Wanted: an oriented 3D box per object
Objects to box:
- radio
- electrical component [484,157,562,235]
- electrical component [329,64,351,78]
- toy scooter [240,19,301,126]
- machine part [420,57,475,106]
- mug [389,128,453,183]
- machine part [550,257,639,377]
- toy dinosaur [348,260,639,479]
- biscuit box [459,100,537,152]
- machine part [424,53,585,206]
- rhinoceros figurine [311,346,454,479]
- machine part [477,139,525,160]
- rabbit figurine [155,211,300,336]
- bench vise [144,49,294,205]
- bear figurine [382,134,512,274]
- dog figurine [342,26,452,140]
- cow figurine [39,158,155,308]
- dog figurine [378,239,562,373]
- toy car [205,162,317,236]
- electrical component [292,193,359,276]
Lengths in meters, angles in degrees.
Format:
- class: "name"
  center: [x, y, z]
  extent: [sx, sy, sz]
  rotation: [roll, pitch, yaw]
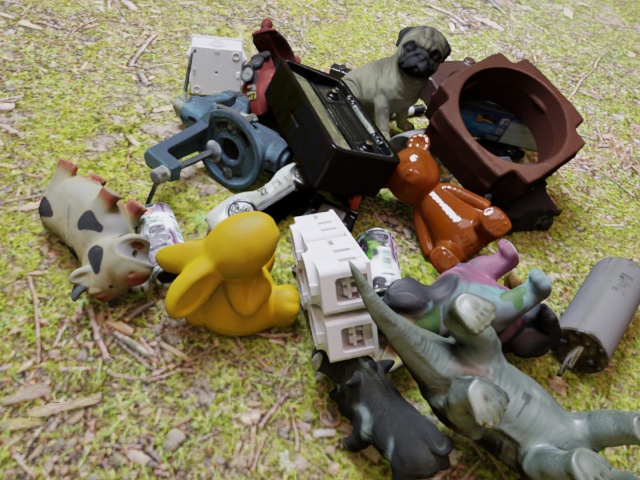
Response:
- class: "radio"
  center: [0.015, -0.166, 0.792]
  extent: [0.131, 0.073, 0.230]
  rotation: [6, 44, -36]
- class: "electrical component"
  center: [0.304, -0.076, 0.867]
  extent: [0.115, 0.058, 0.134]
  rotation: [-7, 54, -20]
- class: "electrical component"
  center: [0.035, -0.287, 0.974]
  extent: [0.094, 0.063, 0.021]
  rotation: [22, 50, 7]
- class: "toy scooter"
  center: [-0.084, -0.287, 0.902]
  extent: [0.075, 0.135, 0.184]
  rotation: [0, 42, 27]
- class: "machine part"
  center: [0.279, -0.279, 1.027]
  extent: [0.179, 0.056, 0.179]
  rotation: [5, 52, -7]
- class: "mug"
  center: [0.177, -0.137, 0.875]
  extent: [0.110, 0.080, 0.107]
  rotation: [40, 47, 22]
- class: "machine part"
  center: [0.380, 0.098, 0.728]
  extent: [0.079, 0.079, 0.243]
  rotation: [39, 55, 19]
- class: "toy dinosaur"
  center: [0.180, 0.172, 0.542]
  extent: [0.405, 0.192, 0.131]
  rotation: [41, 62, 12]
- class: "biscuit box"
  center: [0.292, -0.211, 0.924]
  extent: [0.203, 0.059, 0.063]
  rotation: [12, 49, -6]
- class: "machine part"
  center: [0.274, -0.167, 0.814]
  extent: [0.201, 0.087, 0.201]
  rotation: [-32, 78, -21]
- class: "rhinoceros figurine"
  center: [0.056, 0.176, 0.570]
  extent: [0.073, 0.111, 0.191]
  rotation: [-25, 42, -23]
- class: "machine part"
  center: [0.289, -0.161, 0.946]
  extent: [0.139, 0.039, 0.084]
  rotation: [-14, 62, -24]
- class: "rabbit figurine"
  center: [-0.103, 0.029, 0.619]
  extent: [0.162, 0.173, 0.122]
  rotation: [-6, 57, -22]
- class: "bench vise"
  center: [-0.166, -0.145, 0.776]
  extent: [0.224, 0.128, 0.240]
  rotation: [39, 43, 11]
- class: "bear figurine"
  center: [0.162, -0.058, 0.760]
  extent: [0.120, 0.132, 0.196]
  rotation: [-37, 83, 10]
- class: "dog figurine"
  center: [0.106, -0.273, 0.863]
  extent: [0.172, 0.190, 0.121]
  rotation: [30, 45, 13]
- class: "cow figurine"
  center: [-0.275, -0.004, 0.654]
  extent: [0.195, 0.085, 0.127]
  rotation: [32, 92, 29]
- class: "dog figurine"
  center: [0.169, 0.102, 0.667]
  extent: [0.219, 0.191, 0.109]
  rotation: [-26, 37, 4]
- class: "toy car"
  center: [-0.074, -0.048, 0.749]
  extent: [0.056, 0.073, 0.202]
  rotation: [41, 55, 19]
- class: "electrical component"
  center: [-0.002, -0.002, 0.746]
  extent: [0.075, 0.047, 0.119]
  rotation: [27, 50, 8]
